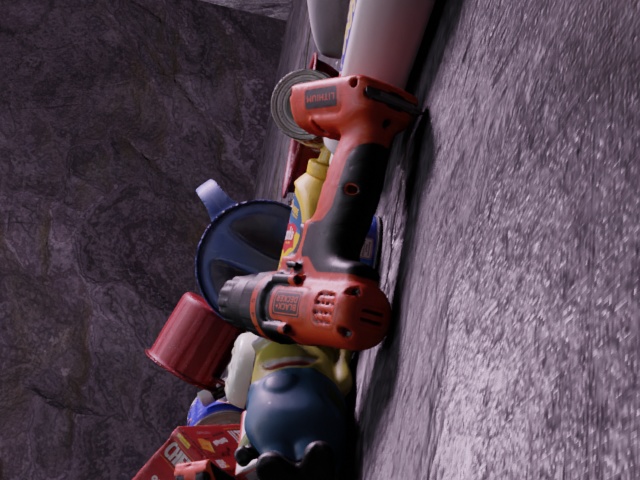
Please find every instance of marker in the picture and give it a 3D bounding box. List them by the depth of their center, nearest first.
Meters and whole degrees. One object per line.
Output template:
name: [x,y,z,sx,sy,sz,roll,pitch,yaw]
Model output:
marker: [-0.083,0.153,1.215,0.020,0.121,0.020,60,180,-1]

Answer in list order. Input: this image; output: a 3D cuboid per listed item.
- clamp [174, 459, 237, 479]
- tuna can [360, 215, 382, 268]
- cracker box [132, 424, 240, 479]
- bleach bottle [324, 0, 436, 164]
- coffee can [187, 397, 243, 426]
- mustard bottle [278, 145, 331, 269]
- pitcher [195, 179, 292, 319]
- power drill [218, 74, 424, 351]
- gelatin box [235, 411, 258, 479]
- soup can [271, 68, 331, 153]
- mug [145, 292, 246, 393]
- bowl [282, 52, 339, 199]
clamp: [-0.065,0.240,0.780,0.120,0.039,0.171,-85,-27,-58]
tuna can: [0.021,0.020,0.826,0.086,0.033,0.086,-169,91,-84]
cracker box: [-0.154,0.277,1.045,0.214,0.072,0.164,-49,-19,6]
bleach bottle: [0.045,-0.146,0.806,0.102,0.068,0.251,-85,7,-52]
coffee can: [-0.108,0.233,1.254,0.140,0.102,0.103,-127,49,-82]
mustard bottle: [-0.007,0.001,0.999,0.096,0.058,0.192,-102,25,-75]
pitcher: [-0.073,0.022,1.192,0.243,0.145,0.149,144,135,-85]
power drill: [-0.003,-0.017,0.757,0.185,0.057,0.187,3,80,55]
gelatin box: [-0.032,0.177,0.838,0.030,0.073,0.089,-30,20,13]
soup can: [-0.003,-0.121,1.016,0.102,0.068,0.068,9,-87,-77]
mug: [-0.125,0.116,1.176,0.081,0.117,0.093,-60,-31,-1]
bowl: [0.002,-0.119,1.156,0.162,0.055,0.162,-169,91,-84]
